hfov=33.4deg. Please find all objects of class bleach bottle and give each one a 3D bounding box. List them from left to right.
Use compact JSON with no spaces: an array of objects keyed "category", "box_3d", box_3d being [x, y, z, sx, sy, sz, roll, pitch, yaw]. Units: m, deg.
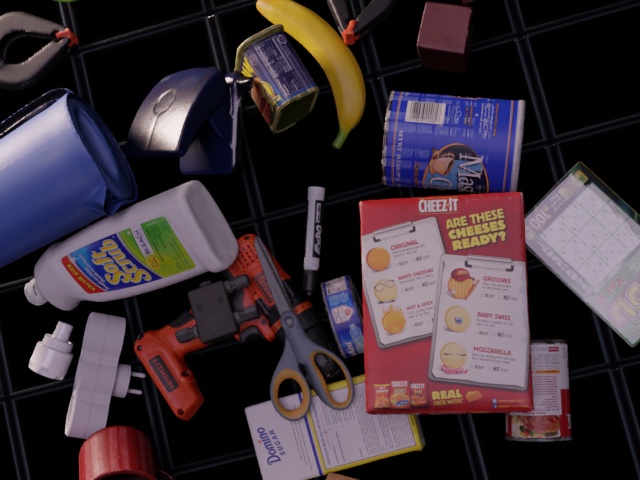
[{"category":"bleach bottle","box_3d":[-0.218,0.025,1.167,0.251,0.068,0.102,-23,104,25]}]

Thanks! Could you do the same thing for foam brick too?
[{"category":"foam brick","box_3d":[0.137,-0.218,1.154,0.051,0.078,0.053,11,85,11]}]

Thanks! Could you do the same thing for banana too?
[{"category":"banana","box_3d":[0.000,-0.202,1.193,0.069,0.037,0.198,-28,81,2]}]

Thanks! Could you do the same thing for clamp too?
[{"category":"clamp","box_3d":[-0.386,-0.203,1.250,0.210,0.036,0.164,-7,83,7]},{"category":"clamp","box_3d":[0.063,-0.298,1.187,0.120,0.039,0.171,3,76,13]}]

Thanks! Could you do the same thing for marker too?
[{"category":"marker","box_3d":[-0.008,0.001,1.181,0.020,0.020,0.121,3,84,9]}]

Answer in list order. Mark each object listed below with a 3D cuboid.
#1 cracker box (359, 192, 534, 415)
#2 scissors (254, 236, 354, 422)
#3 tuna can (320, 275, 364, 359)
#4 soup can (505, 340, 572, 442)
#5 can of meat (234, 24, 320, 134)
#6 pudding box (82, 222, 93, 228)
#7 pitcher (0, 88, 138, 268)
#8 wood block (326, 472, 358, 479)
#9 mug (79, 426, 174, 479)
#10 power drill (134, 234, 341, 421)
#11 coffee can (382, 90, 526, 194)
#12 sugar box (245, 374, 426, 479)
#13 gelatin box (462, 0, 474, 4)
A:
[{"category":"cracker box","box_3d":[0.127,0.066,1.068,0.164,0.072,0.214,-3,81,9]},{"category":"scissors","box_3d":[-0.043,0.103,1.122,0.096,0.016,0.202,-38,84,1]},{"category":"tuna can","box_3d":[0.029,0.081,1.134,0.034,0.086,0.086,-18,82,4]},{"category":"soup can","box_3d":[0.224,0.155,1.106,0.068,0.068,0.102,-2,83,8]},{"category":"can of meat","box_3d":[-0.047,-0.173,1.164,0.057,0.102,0.084,-30,83,-13]},{"category":"pudding box","box_3d":[-0.324,-0.048,1.224,0.113,0.039,0.090,-15,83,7]},{"category":"pitcher","box_3d":[-0.331,-0.052,1.149,0.243,0.149,0.145,-29,103,7]},{"category":"wood block","box_3d":[0.093,0.320,1.082,0.206,0.090,0.090,13,116,10]},{"category":"mug","box_3d":[-0.205,0.257,1.144,0.117,0.081,0.093,19,114,-24]},{"category":"power drill","box_3d":[-0.092,0.114,1.164,0.187,0.057,0.184,-36,77,0]},{"category":"coffee can","box_3d":[0.141,-0.102,1.128,0.140,0.102,0.103,6,85,9]},{"category":"sugar box","box_3d":[0.016,0.200,1.144,0.176,0.048,0.093,-16,82,10]},{"category":"gelatin box","box_3d":[0.152,-0.311,1.163,0.030,0.073,0.089,-20,82,7]}]
